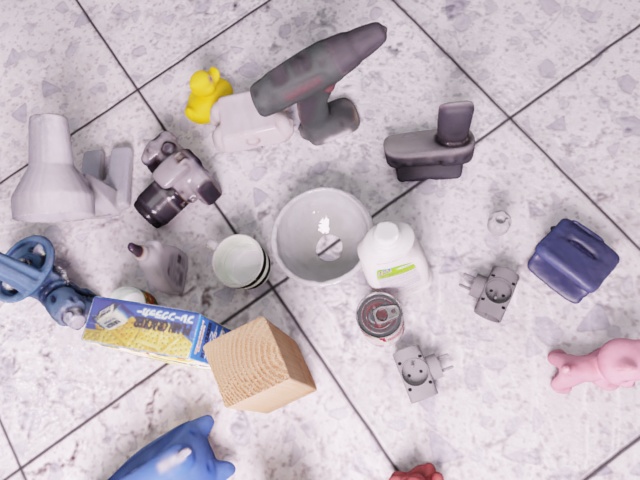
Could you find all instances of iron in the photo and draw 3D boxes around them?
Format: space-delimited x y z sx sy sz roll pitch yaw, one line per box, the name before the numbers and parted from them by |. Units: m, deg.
iron | -0.261 0.357 0.821 0.258 0.141 0.118 -31 70 -2

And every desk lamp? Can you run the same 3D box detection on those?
desk lamp | -0.414 -0.103 0.959 0.118 0.214 0.203 -6 71 8

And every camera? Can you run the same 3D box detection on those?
camera | -0.267 -0.100 0.994 0.137 0.101 0.143 -44 71 -6

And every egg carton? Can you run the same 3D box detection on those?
egg carton | -0.122 -0.211 1.023 0.150 0.069 0.107 -12 70 5

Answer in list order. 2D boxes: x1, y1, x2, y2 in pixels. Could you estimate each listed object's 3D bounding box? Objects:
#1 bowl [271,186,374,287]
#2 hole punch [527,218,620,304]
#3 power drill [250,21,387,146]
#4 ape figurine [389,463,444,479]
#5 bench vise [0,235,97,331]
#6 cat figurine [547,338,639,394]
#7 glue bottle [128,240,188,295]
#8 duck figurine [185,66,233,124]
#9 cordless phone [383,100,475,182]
bowl | 0.009 0.003 0.928 0.167 0.075 0.167 -3 72 9
hole punch | 0.378 0.023 0.852 0.108 0.091 0.101 41 82 19
power drill | 0.008 -0.247 0.940 0.229 0.209 0.075 -23 70 2
ape figurine | 0.131 0.343 0.787 0.077 0.092 0.076 16 75 14
bench vise | -0.454 0.053 0.911 0.207 0.220 0.121 19 76 15
cat figurine | 0.389 0.172 0.787 0.127 0.118 0.067 -8 71 7
glue bottle | -0.260 0.034 0.910 0.037 0.173 0.078 1 72 10
duck figurine | -0.213 -0.271 1.049 0.077 0.086 0.104 37 81 18
cordless phone | 0.171 -0.169 0.900 0.147 0.185 0.094 -8 71 7
